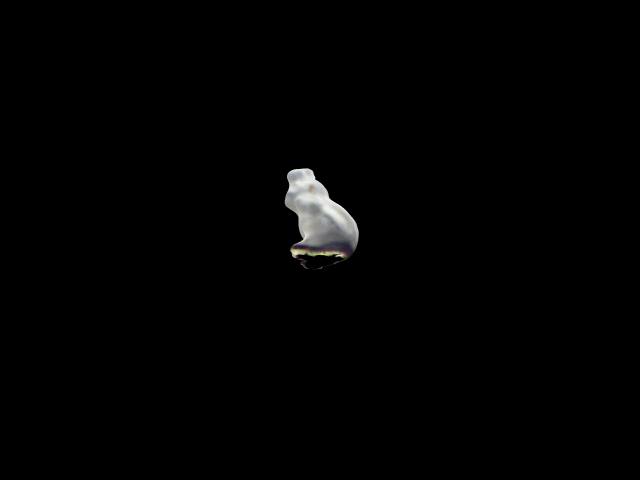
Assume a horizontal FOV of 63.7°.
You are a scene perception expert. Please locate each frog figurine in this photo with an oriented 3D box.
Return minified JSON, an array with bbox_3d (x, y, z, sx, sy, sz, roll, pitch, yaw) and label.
[{"bbox_3d":[0.003,-0.043,0.850,0.122,0.162,0.136,-12,-21,32],"label":"frog figurine"}]
